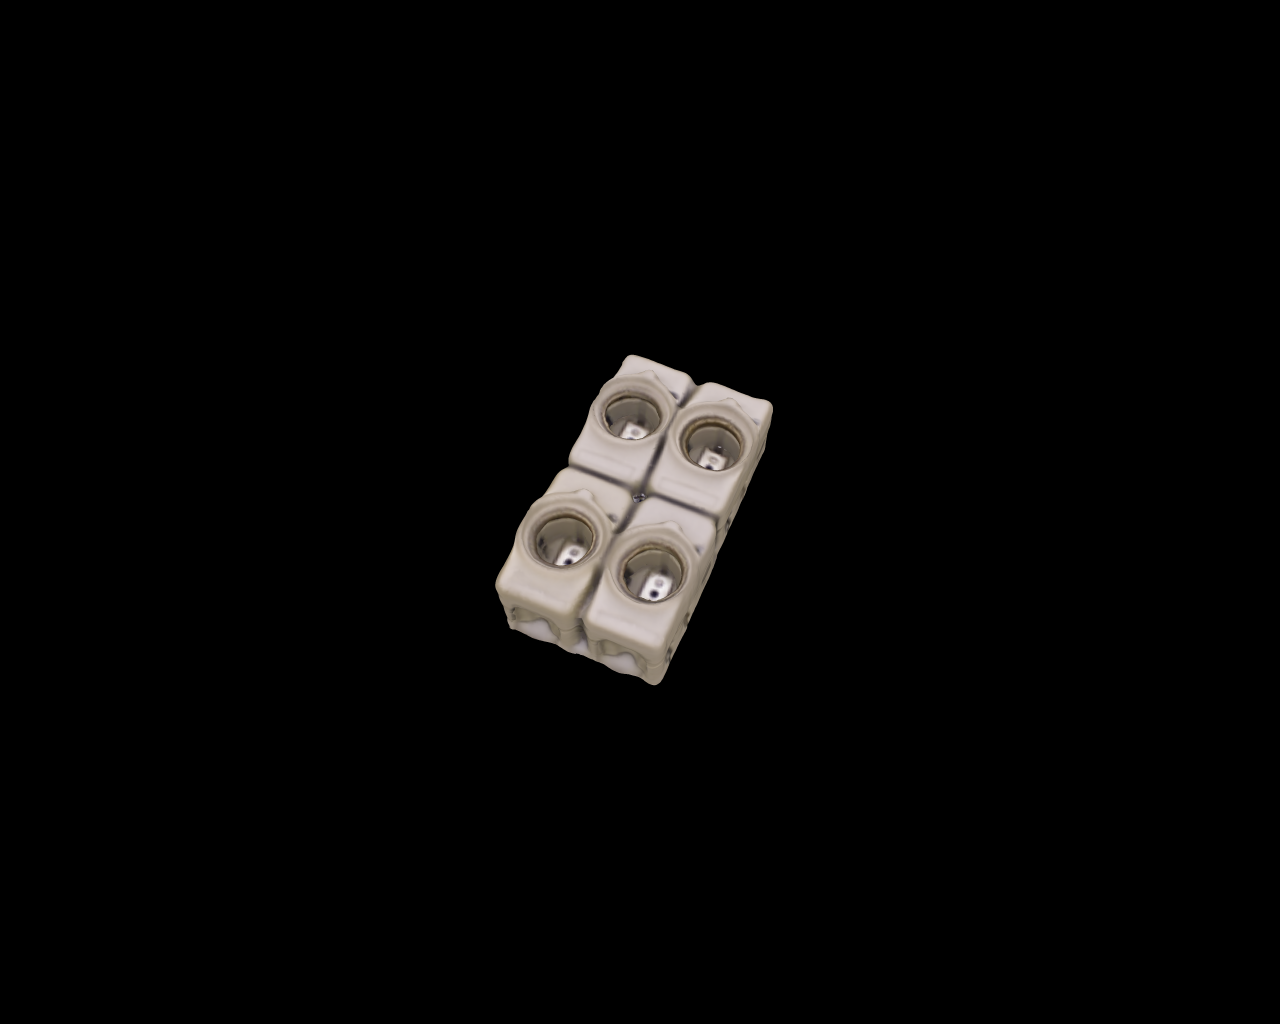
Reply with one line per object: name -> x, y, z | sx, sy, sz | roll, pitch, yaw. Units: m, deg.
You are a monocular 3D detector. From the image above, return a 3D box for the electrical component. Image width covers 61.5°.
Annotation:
electrical component -> 0.001, -0.003, 0.650 | 0.105, 0.186, 0.060 | 21, -28, 12
